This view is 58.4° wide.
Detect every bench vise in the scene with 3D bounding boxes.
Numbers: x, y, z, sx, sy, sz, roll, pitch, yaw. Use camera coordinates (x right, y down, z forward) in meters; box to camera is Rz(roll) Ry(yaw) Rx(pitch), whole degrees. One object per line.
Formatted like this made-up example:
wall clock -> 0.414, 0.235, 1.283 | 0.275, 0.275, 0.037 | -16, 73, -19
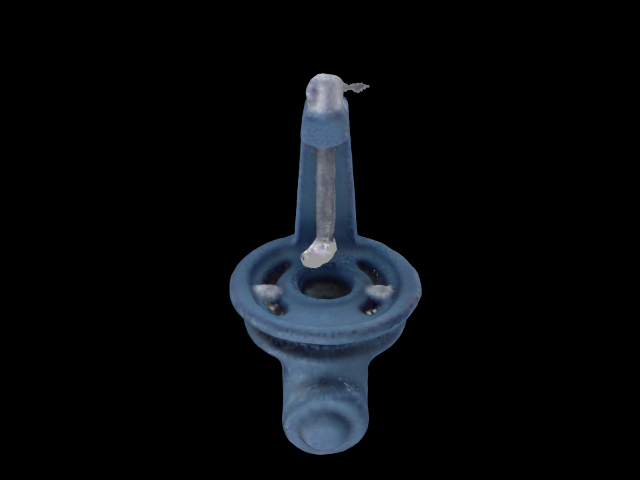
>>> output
bench vise -> -0.008, 0.002, 0.397 | 0.122, 0.220, 0.207 | -4, 14, -17
